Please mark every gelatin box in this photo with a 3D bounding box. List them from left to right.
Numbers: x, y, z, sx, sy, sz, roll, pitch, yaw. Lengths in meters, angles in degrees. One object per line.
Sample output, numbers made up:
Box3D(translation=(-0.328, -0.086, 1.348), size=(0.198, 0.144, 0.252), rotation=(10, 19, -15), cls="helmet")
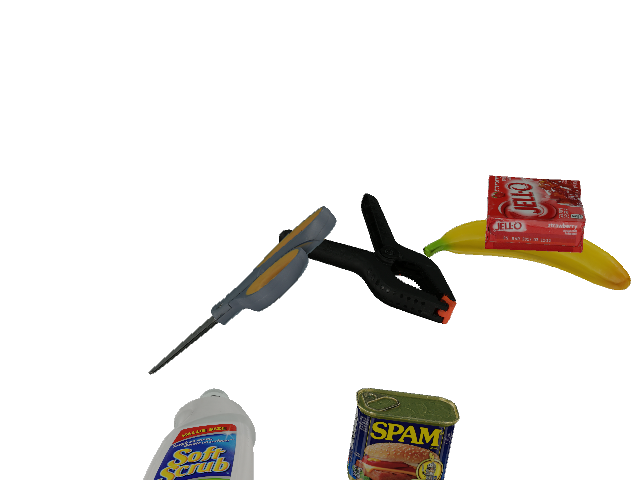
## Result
Box3D(translation=(0.166, -0.022, 0.831), size=(0.073, 0.030, 0.089), rotation=(4, 24, 9), cls="gelatin box")

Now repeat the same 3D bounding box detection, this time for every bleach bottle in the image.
Box3D(translation=(-0.109, 0.204, 0.911), size=(0.102, 0.068, 0.251), rotation=(-2, 23, 0), cls="bleach bottle")

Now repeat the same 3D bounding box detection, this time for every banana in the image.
Box3D(translation=(0.204, 0.011, 1.038), size=(0.198, 0.037, 0.069), rotation=(8, 47, 22), cls="banana")

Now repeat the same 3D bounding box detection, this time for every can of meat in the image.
Box3D(translation=(0.080, 0.201, 1.065), size=(0.102, 0.084, 0.057), rotation=(8, 17, -4), cls="can of meat")

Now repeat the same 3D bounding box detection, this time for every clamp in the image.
Box3D(translation=(0.064, 0.027, 1.233), size=(0.164, 0.036, 0.210), rotation=(-19, 50, -38), cls="clamp")

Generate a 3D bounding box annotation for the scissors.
Box3D(translation=(-0.064, 0.052, 0.749), size=(0.202, 0.016, 0.096), rotation=(-43, 11, 17), cls="scissors")
